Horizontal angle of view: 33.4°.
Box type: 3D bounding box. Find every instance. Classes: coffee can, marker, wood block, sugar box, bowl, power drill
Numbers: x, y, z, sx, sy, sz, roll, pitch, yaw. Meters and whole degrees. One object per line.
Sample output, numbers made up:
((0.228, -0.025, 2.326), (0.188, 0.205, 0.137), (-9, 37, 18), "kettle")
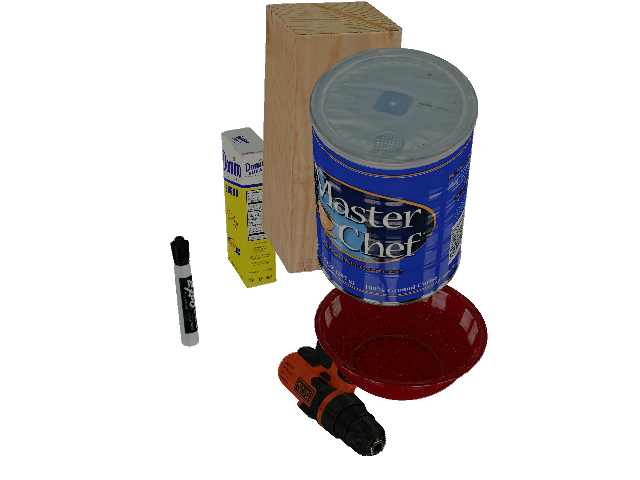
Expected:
((0.046, -0.039, 0.698), (0.103, 0.103, 0.140), (0, -40, 2), "coffee can")
((-0.141, 0.053, 1.107), (0.020, 0.121, 0.020), (-3, 23, 1), "marker")
((0.006, -0.087, 0.896), (0.090, 0.206, 0.091), (-6, 28, -16), "wood block")
((-0.088, -0.041, 1.310), (0.048, 0.176, 0.093), (-12, 26, -17), "sugar box")
((0.074, 0.099, 1.009), (0.162, 0.055, 0.162), (2, 37, -2), "bowl")
((0.037, 0.125, 1.196), (0.057, 0.188, 0.185), (13, 16, -42), "power drill")
